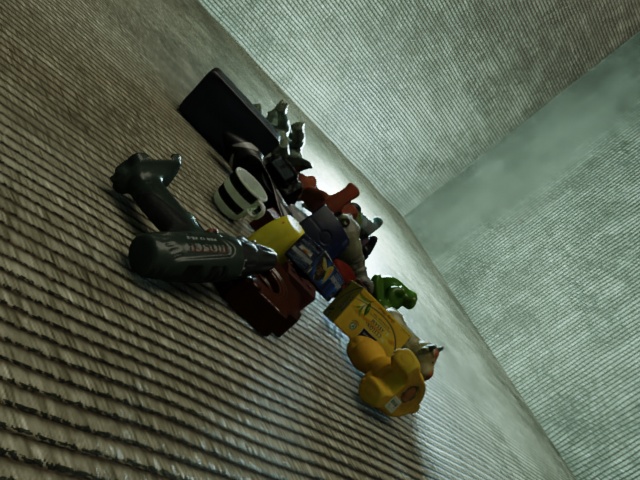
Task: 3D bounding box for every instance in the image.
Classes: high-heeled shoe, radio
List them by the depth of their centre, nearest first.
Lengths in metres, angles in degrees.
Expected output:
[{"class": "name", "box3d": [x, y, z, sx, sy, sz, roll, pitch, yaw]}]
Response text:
[{"class": "high-heeled shoe", "box3d": [-0.148, -0.127, 1.200, 0.248, 0.086, 0.145, 50, 15, -18]}, {"class": "radio", "box3d": [-0.215, -0.281, 1.284, 0.229, 0.131, 0.073, 46, 14, -18]}]

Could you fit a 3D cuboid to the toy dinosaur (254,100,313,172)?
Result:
[{"class": "toy dinosaur", "box3d": [-0.105, -0.262, 1.525, 0.192, 0.131, 0.405, 81, -12, -51]}]

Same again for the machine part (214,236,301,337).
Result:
[{"class": "machine part", "box3d": [-0.100, 0.073, 0.882, 0.179, 0.056, 0.179, 48, 13, -15]}]

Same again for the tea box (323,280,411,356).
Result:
[{"class": "tea box", "box3d": [0.100, 0.178, 1.136, 0.169, 0.098, 0.068, 43, -6, -24]}]

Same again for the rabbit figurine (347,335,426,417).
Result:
[{"class": "rabbit figurine", "box3d": [0.125, 0.249, 1.041, 0.173, 0.122, 0.162, 37, -2, 44]}]

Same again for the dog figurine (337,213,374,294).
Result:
[{"class": "dog figurine", "box3d": [0.081, 0.045, 1.315, 0.191, 0.121, 0.172, 54, -17, 17]}]

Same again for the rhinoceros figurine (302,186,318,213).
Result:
[{"class": "rhinoceros figurine", "box3d": [-0.003, -0.092, 1.622, 0.112, 0.073, 0.190, 54, 5, -45]}]

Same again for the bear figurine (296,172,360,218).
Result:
[{"class": "bear figurine", "box3d": [-0.007, -0.120, 1.392, 0.196, 0.132, 0.120, 45, -27, 32]}]

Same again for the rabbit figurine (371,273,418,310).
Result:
[{"class": "rabbit figurine", "box3d": [0.172, 0.162, 1.413, 0.159, 0.121, 0.170, 55, 27, -12]}]

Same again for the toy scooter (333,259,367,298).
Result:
[{"class": "toy scooter", "box3d": [0.061, 0.127, 1.230, 0.184, 0.075, 0.135, 52, 20, -1]}]

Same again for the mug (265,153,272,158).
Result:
[{"class": "mug", "box3d": [-0.158, -0.218, 1.417, 0.109, 0.081, 0.107, 45, 2, 8]}]

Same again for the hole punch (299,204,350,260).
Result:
[{"class": "hole punch", "box3d": [-0.002, -0.004, 1.207, 0.116, 0.142, 0.092, 45, -28, 11]}]

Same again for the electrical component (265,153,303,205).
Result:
[{"class": "electrical component", "box3d": [-0.101, -0.143, 1.318, 0.115, 0.058, 0.134, 51, -26, 13]}]

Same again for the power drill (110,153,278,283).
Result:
[{"class": "power drill", "box3d": [-0.185, -0.024, 0.758, 0.232, 0.086, 0.207, -9, 61, -56]}]

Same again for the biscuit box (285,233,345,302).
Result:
[{"class": "biscuit box", "box3d": [-0.005, 0.060, 1.092, 0.063, 0.059, 0.202, 40, -7, 26]}]

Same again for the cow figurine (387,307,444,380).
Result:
[{"class": "cow figurine", "box3d": [0.200, 0.243, 1.256, 0.085, 0.127, 0.195, 27, 25, -53]}]

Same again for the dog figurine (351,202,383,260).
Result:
[{"class": "dog figurine", "box3d": [0.083, -0.018, 1.517, 0.109, 0.191, 0.219, 23, 13, 23]}]
